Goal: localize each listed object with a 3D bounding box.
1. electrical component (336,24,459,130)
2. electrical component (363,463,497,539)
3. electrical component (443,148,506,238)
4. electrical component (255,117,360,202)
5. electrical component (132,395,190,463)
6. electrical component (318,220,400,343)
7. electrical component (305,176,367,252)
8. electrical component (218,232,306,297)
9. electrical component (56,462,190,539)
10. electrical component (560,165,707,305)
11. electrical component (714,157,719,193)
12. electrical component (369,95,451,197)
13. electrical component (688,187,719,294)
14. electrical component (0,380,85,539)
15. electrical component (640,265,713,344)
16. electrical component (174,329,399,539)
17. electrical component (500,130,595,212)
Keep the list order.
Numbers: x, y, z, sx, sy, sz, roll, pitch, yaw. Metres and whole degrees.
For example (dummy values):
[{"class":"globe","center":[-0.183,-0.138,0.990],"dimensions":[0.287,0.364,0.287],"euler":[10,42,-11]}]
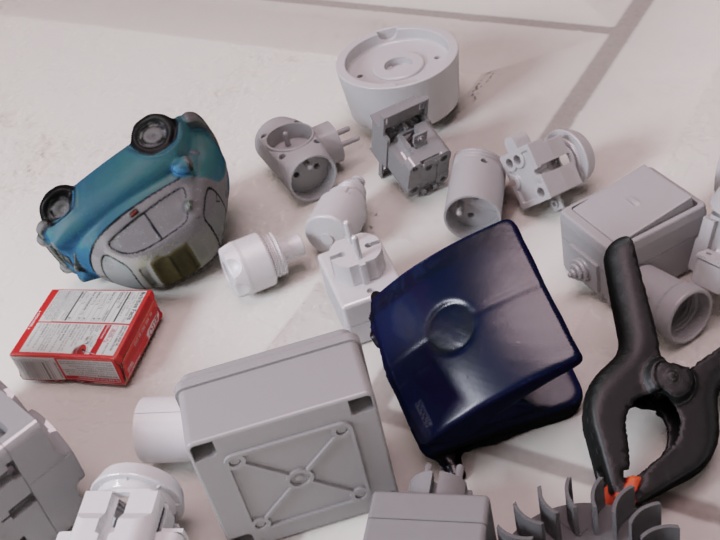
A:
[{"class":"electrical component","center":[0.037,-0.164,0.952],"dimensions":[0.108,0.060,0.108],"euler":[-8,40,7]},{"class":"electrical component","center":[0.043,0.139,0.605],"dimensions":[0.066,0.047,0.076],"euler":[-1,41,15]},{"class":"electrical component","center":[0.091,-0.065,0.834],"dimensions":[0.043,0.043,0.081],"euler":[-2,41,14]},{"class":"electrical component","center":[-0.039,-0.102,0.914],"dimensions":[0.079,0.044,0.077],"euler":[-25,41,-14]},{"class":"electrical component","center":[-0.100,0.101,0.693],"dimensions":[0.081,0.043,0.043],"euler":[-4,41,11]},{"class":"electrical component","center":[0.000,0.000,0.757],"dimensions":[0.047,0.076,0.065],"euler":[-19,40,-7]},{"class":"electrical component","center":[-0.014,-0.046,0.844],"dimensions":[0.040,0.040,0.078],"euler":[5,43,21]},{"class":"electrical component","center":[-0.072,-0.008,0.814],"dimensions":[0.062,0.043,0.043],"euler":[-23,41,-14]},{"class":"electrical component","center":[-0.136,0.151,0.634],"dimensions":[0.078,0.058,0.057],"euler":[-3,44,12]},{"class":"electrical component","center":[0.184,-0.023,0.745],"dimensions":[0.096,0.061,0.061],"euler":[-26,41,-14]},{"class":"electrical component","center":[0.310,-0.078,0.787],"dimensions":[0.077,0.044,0.079],"euler":[15,47,30]},{"class":"electrical component","center":[0.041,-0.097,0.868],"dimensions":[0.042,0.081,0.063],"euler":[-26,64,-14]},{"class":"electrical component","center":[0.255,-0.022,0.708],"dimensions":[0.078,0.057,0.058],"euler":[-17,35,-38]},{"class":"electrical component","center":[-0.246,0.108,0.690],"dimensions":[0.150,0.089,0.062],"euler":[27,54,38]},{"class":"electrical component","center":[0.201,0.021,0.707],"dimensions":[0.040,0.040,0.046],"euler":[-29,37,-18]},{"class":"electrical component","center":[-0.040,0.100,0.627],"dimensions":[0.109,0.108,0.056],"euler":[-16,42,-3]},{"class":"electrical component","center":[0.147,-0.080,0.826],"dimensions":[0.055,0.066,0.048],"euler":[-25,1,-30]}]
